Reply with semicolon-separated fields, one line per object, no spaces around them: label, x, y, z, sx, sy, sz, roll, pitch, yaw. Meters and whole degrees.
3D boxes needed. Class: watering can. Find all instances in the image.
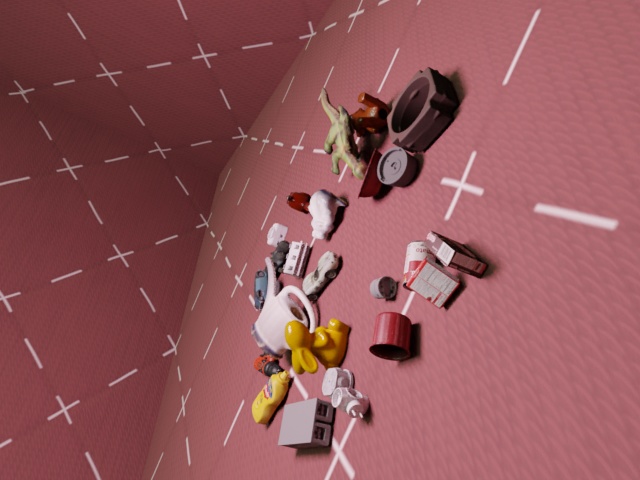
watering can;-0.139;0.233;1.678;0.223;0.103;0.354;-49;52;10

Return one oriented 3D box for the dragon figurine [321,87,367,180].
dragon figurine;0.078;-0.363;1.689;0.240;0.122;0.413;120;131;-76

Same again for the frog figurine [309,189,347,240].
frog figurine;0.005;-0.088;1.755;0.159;0.121;0.139;-55;42;-1
